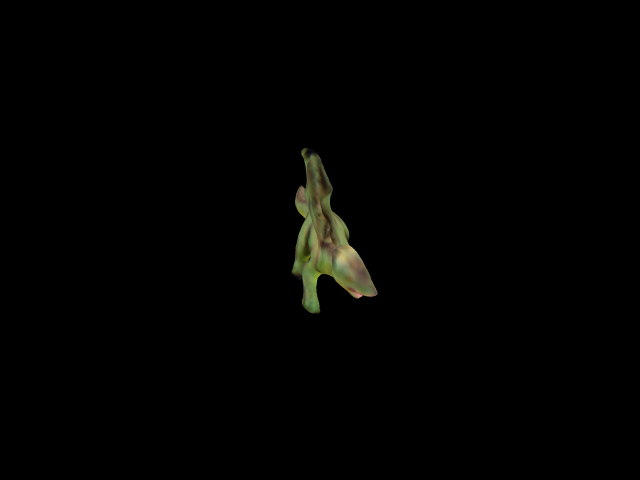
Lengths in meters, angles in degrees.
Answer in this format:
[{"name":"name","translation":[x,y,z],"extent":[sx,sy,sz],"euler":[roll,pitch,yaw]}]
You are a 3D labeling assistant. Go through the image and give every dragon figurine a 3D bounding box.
[{"name":"dragon figurine","translation":[0.003,-0.043,0.850],"extent":[0.122,0.237,0.419],"euler":[-11,44,-12]}]
